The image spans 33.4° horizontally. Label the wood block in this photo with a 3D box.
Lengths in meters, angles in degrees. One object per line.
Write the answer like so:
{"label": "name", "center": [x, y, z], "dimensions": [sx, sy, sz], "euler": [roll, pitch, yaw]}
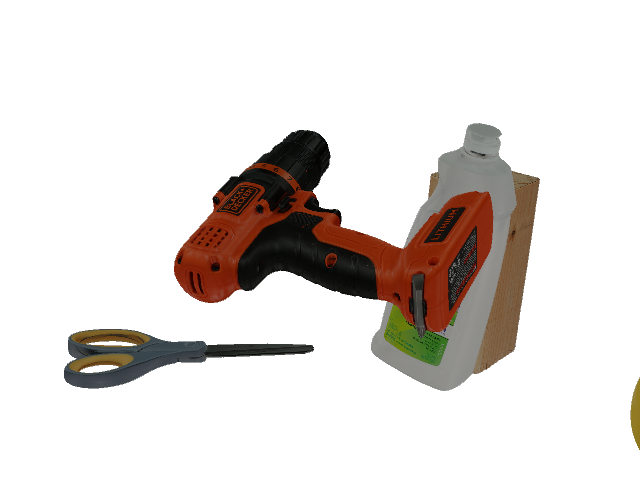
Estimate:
{"label": "wood block", "center": [0.169, 0.028, 1.173], "dimensions": [0.090, 0.206, 0.090], "euler": [19, 25, 34]}

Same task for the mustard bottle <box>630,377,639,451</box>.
{"label": "mustard bottle", "center": [0.213, 0.103, 0.550], "dimensions": [0.096, 0.058, 0.191], "euler": [-1, 37, 4]}

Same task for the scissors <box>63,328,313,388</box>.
{"label": "scissors", "center": [-0.114, 0.096, 0.847], "dimensions": [0.202, 0.016, 0.096], "euler": [4, 21, 14]}

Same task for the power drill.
{"label": "power drill", "center": [0.018, -0.011, 0.729], "dimensions": [0.188, 0.057, 0.184], "euler": [10, 41, 25]}

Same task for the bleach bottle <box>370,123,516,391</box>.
{"label": "bleach bottle", "center": [0.116, 0.010, 0.969], "dimensions": [0.103, 0.251, 0.067], "euler": [28, 35, 29]}
